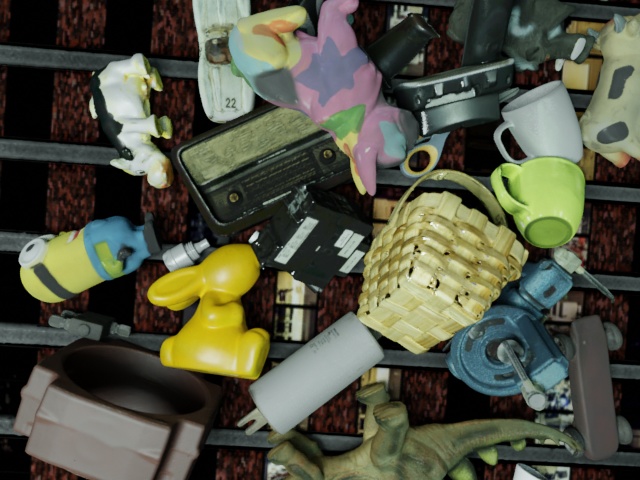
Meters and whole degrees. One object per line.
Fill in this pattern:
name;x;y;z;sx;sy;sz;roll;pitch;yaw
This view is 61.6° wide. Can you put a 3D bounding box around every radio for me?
radio;-0.059;-0.101;0.697;0.230;0.073;0.131;-25;92;-1

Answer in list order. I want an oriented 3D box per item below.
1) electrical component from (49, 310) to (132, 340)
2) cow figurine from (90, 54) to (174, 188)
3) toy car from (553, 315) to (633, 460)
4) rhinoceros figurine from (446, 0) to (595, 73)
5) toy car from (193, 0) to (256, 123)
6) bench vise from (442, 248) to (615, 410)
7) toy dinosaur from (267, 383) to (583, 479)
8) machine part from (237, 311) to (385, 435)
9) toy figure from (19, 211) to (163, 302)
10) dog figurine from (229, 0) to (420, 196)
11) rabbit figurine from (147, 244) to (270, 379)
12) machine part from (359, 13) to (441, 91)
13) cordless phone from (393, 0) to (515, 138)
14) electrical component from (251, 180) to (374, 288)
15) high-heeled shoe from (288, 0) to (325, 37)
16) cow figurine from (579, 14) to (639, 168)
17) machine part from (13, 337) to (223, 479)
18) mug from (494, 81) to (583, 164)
electrical component;-0.296;0.111;0.698;0.094;0.063;0.021;16;90;-5
cow figurine;-0.245;-0.143;0.692;0.098;0.068;0.167;-11;89;3
toy car;0.367;0.200;0.732;0.089;0.053;0.202;-12;96;-7
rhinoceros figurine;0.265;-0.280;0.707;0.190;0.073;0.112;11;90;-2
toy car;-0.123;-0.254;0.700;0.074;0.056;0.201;-4;92;-2
bench vise;0.247;0.114;0.643;0.223;0.241;0.129;-38;97;15
toy dinosaur;0.095;0.294;0.703;0.472;0.105;0.198;-21;100;8
machine part;-0.003;0.170;0.698;0.243;0.079;0.079;-36;93;-5
toy figure;-0.292;0.022;0.689;0.180;0.082;0.089;-15;90;-4
dog figurine;0.009;-0.151;0.614;0.192;0.108;0.219;-15;95;-5
rabbit figurine;-0.131;0.085;0.695;0.162;0.122;0.173;10;77;7
machine part;0.091;-0.249;0.716;0.139;0.039;0.084;-37;97;-1
cordless phone;0.165;-0.223;0.646;0.147;0.184;0.089;-13;58;-2
electrical component;-0.001;-0.002;0.678;0.134;0.058;0.115;22;118;-40
high-heeled shoe;-0.032;-0.328;0.674;0.145;0.086;0.248;-17;112;-21
cow figurine;0.403;-0.209;0.712;0.127;0.085;0.194;23;91;-9
machine part;-0.227;0.199;0.634;0.201;0.201;0.087;22;93;-3
mug;0.292;-0.137;0.709;0.109;0.081;0.107;-35;102;-6
